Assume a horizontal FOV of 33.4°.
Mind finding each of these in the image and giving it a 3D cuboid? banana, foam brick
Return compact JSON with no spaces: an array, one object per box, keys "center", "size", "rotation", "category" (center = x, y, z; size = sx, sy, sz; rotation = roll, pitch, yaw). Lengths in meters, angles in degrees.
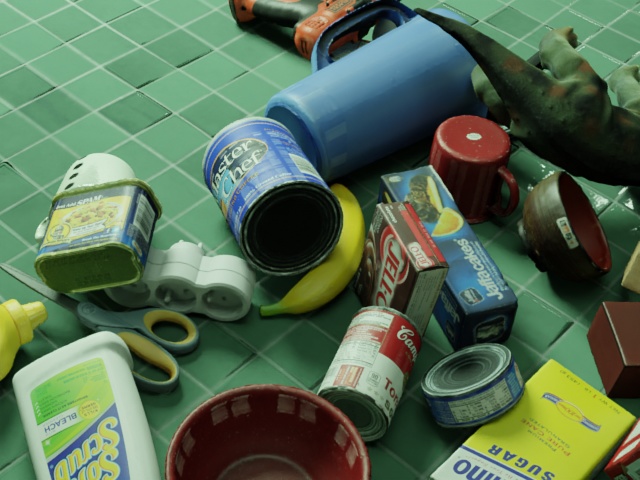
[{"center":[0.009,0.010,1.057],"size":[0.070,0.037,0.197],"rotation":[19,45,12],"category":"banana"},{"center":[0.288,0.102,0.988],"size":[0.053,0.051,0.078],"rotation":[2,45,-8],"category":"foam brick"}]

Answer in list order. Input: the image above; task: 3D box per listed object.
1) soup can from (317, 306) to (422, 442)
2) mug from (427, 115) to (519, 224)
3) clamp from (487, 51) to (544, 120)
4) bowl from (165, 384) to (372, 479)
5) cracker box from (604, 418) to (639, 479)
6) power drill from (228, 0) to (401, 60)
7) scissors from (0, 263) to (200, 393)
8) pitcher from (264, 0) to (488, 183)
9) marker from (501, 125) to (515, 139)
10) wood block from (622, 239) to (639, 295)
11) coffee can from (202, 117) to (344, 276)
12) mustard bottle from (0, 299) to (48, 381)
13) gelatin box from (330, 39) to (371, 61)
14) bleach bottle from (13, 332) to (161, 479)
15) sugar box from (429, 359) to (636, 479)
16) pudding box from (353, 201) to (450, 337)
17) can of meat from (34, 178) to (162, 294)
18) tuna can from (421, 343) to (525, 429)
[{"center":[0.043,0.116,0.930],"size":[0.068,0.068,0.102],"rotation":[18,45,11],"category":"soup can"},{"center":[0.164,-0.071,1.127],"size":[0.093,0.081,0.117],"rotation":[-26,53,-30],"category":"mug"},{"center":[0.238,-0.189,1.289],"size":[0.171,0.039,0.120],"rotation":[-3,43,-11],"category":"clamp"},{"center":[-0.042,0.194,0.848],"size":[0.162,0.055,0.162],"rotation":[4,44,-4],"category":"bowl"},{"center":[0.355,0.173,0.885],"size":[0.164,0.072,0.213],"rotation":[44,52,8],"category":"cracker box"},{"center":[-0.007,-0.301,1.327],"size":[0.188,0.057,0.184],"rotation":[26,50,35],"category":"power drill"},{"center":[-0.193,0.062,0.975],"size":[0.202,0.016,0.096],"rotation":[39,46,18],"category":"scissors"},{"center":[0.056,-0.161,1.173],"size":[0.242,0.145,0.149],"rotation":[-29,34,-28],"category":"pitcher"},{"center":[0.191,-0.117,1.223],"size":[0.121,0.020,0.020],"rotation":[-17,49,-24],"category":"marker"},{"center":[0.402,0.041,1.008],"size":[0.206,0.090,0.090],"rotation":[26,17,13],"category":"wood block"},{"center":[-0.048,-0.045,1.038],"size":[0.102,0.103,0.140],"rotation":[-10,34,-17],"category":"coffee can"},{"center":[-0.321,0.099,0.907],"size":[0.191,0.058,0.096],"rotation":[-26,44,-30],"category":"mustard bottle"},{"center":[0.040,-0.210,1.292],"size":[0.073,0.030,0.089],"rotation":[16,44,7],"category":"gelatin box"},{"center":[-0.160,0.194,0.823],"size":[0.102,0.068,0.251],"rotation":[-25,52,-8],"category":"bleach bottle"},{"center":[0.178,0.183,0.895],"size":[0.093,0.048,0.175],"rotation":[35,49,26],"category":"sugar box"},{"center":[0.073,0.034,0.986],"size":[0.039,0.114,0.090],"rotation":[-8,46,-20],"category":"pudding box"},{"center":[-0.200,-0.002,0.964],"size":[0.102,0.057,0.084],"rotation":[-10,43,15],"category":"can of meat"},{"center":[0.132,0.125,0.925],"size":[0.086,0.034,0.086],"rotation":[-22,17,7],"category":"tuna can"}]
